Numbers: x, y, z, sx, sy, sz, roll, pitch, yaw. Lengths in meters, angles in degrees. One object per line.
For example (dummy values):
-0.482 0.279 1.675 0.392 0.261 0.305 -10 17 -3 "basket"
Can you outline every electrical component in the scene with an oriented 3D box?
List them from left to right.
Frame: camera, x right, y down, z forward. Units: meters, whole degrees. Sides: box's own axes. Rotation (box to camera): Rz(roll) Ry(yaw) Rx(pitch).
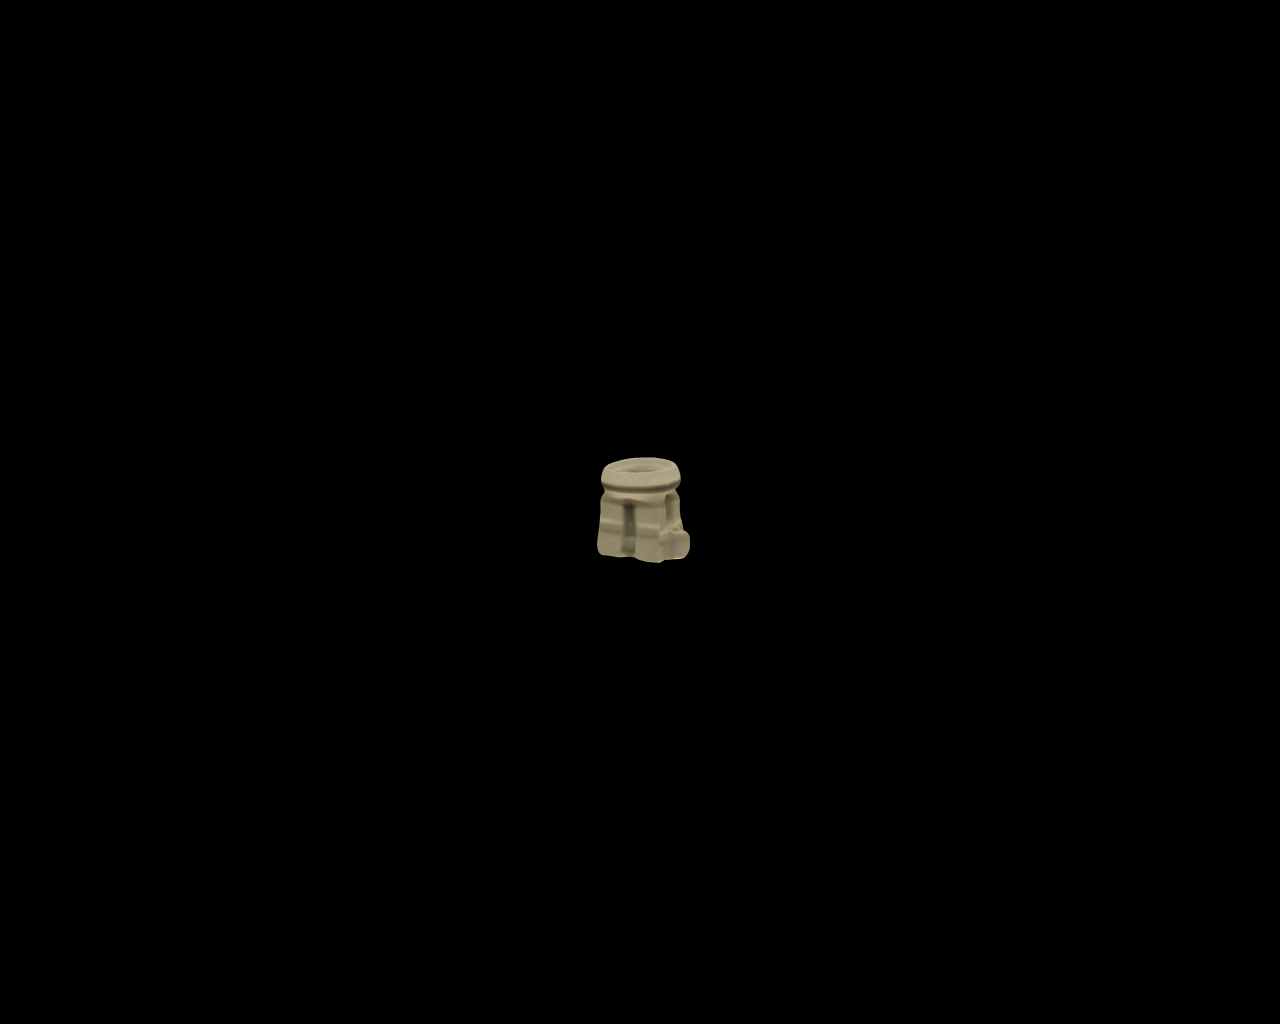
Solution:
0.001 -0.003 0.650 0.066 0.055 0.048 6 16 22 "electrical component"
